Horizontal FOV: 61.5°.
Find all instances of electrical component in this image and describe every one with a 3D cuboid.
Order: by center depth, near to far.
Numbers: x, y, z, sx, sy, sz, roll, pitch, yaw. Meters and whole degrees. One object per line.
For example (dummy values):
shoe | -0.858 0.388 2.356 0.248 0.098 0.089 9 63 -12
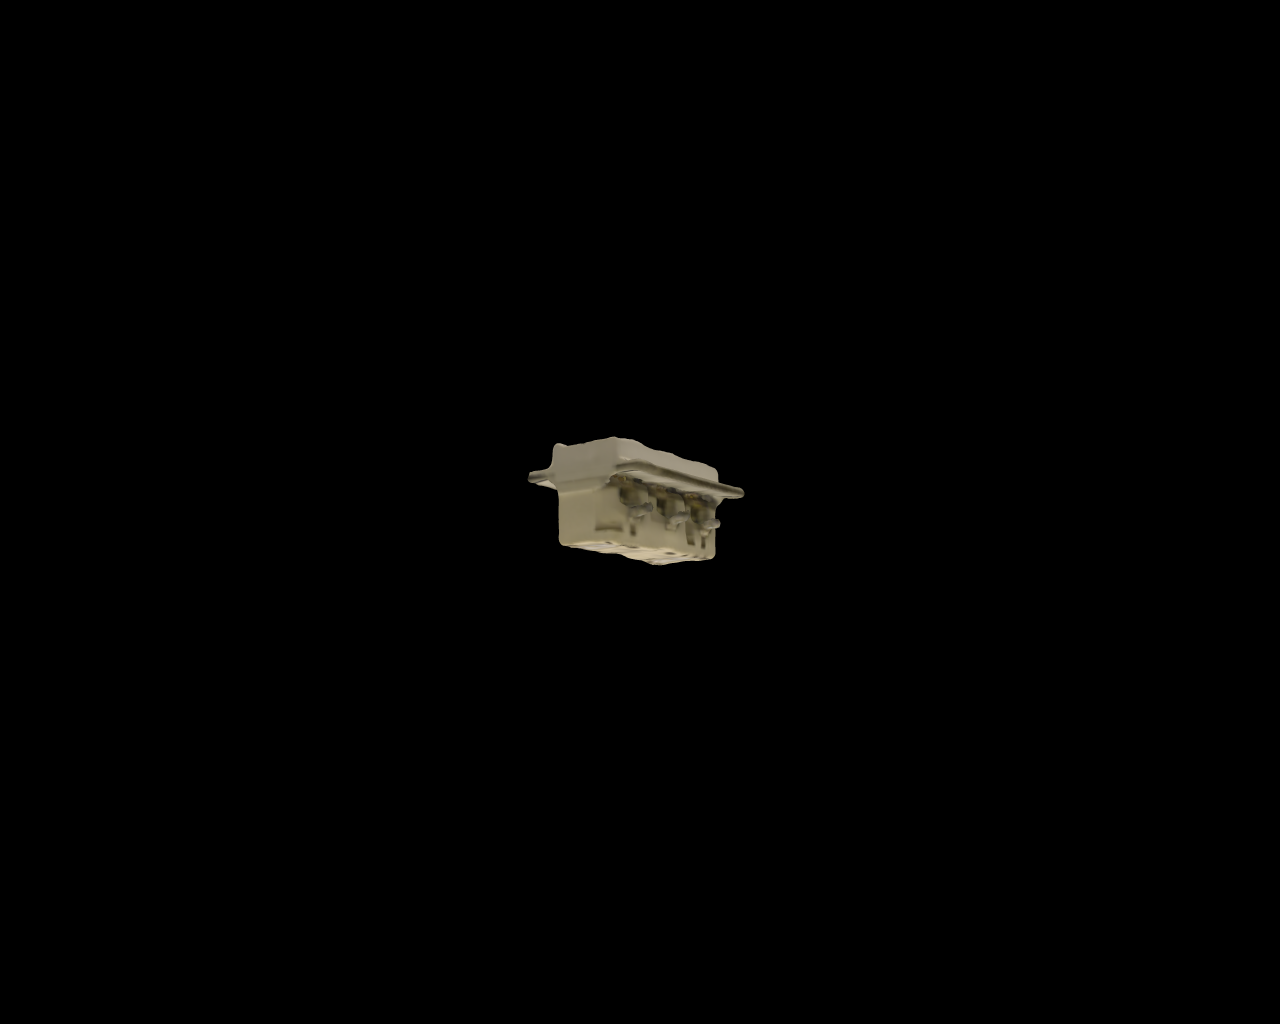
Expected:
electrical component | 0.001 -0.003 0.650 0.078 0.063 0.121 -6 -11 31
